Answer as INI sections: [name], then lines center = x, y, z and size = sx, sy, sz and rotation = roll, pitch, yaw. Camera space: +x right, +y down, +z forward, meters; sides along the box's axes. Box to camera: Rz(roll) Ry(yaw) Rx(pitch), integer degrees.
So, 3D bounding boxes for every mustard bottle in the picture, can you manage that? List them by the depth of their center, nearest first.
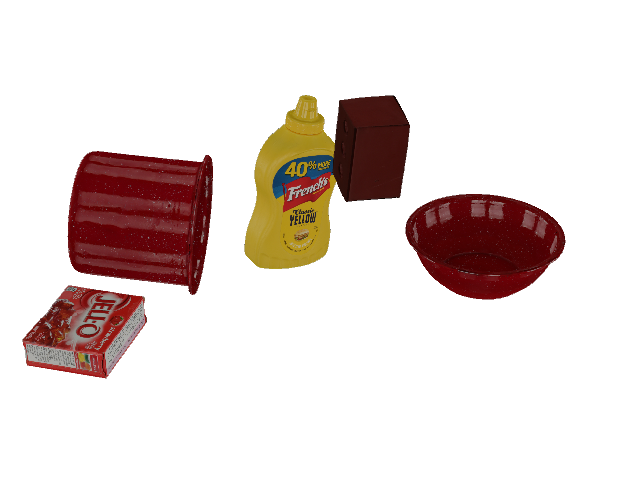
[mustard bottle]
center = -0.026, -0.065, 1.152
size = 0.096, 0.192, 0.058
rotation = -8, 32, -29

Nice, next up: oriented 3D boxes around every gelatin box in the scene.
[gelatin box]
center = -0.198, 0.075, 0.904
size = 0.073, 0.030, 0.089
rotation = 8, 32, 13

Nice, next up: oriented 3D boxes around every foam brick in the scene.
[foam brick]
center = 0.044, -0.081, 0.939
size = 0.051, 0.078, 0.053
rotation = -4, 36, -13

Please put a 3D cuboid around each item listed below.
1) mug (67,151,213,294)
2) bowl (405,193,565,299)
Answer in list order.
[mug]
center = -0.117, -0.019, 0.715
size = 0.081, 0.093, 0.117
rotation = 6, 19, 0
[bowl]
center = 0.167, 0.013, 1.097
size = 0.162, 0.055, 0.162
rotation = 0, 32, 0
